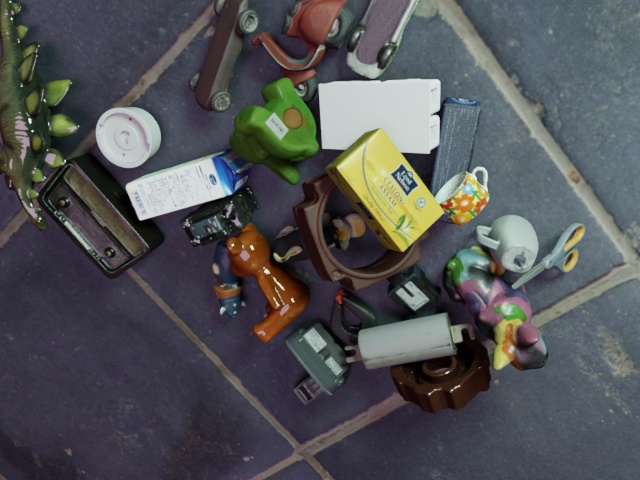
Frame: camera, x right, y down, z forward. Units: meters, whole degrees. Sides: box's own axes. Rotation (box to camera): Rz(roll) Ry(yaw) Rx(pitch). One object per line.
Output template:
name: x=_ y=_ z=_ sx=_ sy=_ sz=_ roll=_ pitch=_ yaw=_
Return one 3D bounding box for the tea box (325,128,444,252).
tea box: x=0.099 y=-0.076 z=0.831 sx=0.098 sy=0.068 sz=0.169 roll=-44 pitch=104 yaw=-9

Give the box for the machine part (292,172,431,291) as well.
machine part: x=0.072 y=-0.030 z=0.906 sx=0.201 sy=0.087 sz=0.201 roll=-24 pitch=103 yaw=-14

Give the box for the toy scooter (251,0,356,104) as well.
toy scooter: x=-0.035 y=-0.325 z=0.870 sx=0.135 sy=0.075 sz=0.183 roll=33 pitch=119 yaw=-1

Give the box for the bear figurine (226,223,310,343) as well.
bear figurine: x=-0.116 y=0.075 z=1.016 sx=0.196 sy=0.120 sz=0.132 roll=43 pitch=115 yaw=-10

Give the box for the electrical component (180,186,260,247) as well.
electrical component: x=-0.184 y=-0.041 z=0.980 sx=0.115 sy=0.134 sz=0.058 roll=-22 pitch=106 yaw=17

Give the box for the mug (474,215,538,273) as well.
mug: x=0.319 y=0.006 z=0.910 sx=0.110 sy=0.107 sz=0.080 roll=23 pitch=113 yaw=0

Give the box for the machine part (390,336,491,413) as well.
machine part: x=0.222 y=0.240 z=0.988 sx=0.179 sy=0.179 sz=0.056 roll=-13 pitch=113 yaw=16

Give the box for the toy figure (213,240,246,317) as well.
toy figure: x=-0.180 y=0.077 z=1.067 sx=0.064 sy=0.058 sz=0.154 roll=-1 pitch=109 yaw=-11

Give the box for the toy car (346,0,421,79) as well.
toy car: x=0.107 y=-0.354 z=0.839 sx=0.073 sy=0.056 sz=0.201 roll=29 pitch=113 yaw=6

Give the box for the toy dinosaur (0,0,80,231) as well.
toy dinosaur: x=-0.544 y=-0.247 z=0.975 sx=0.199 sy=0.105 sz=0.470 roll=-8 pitch=97 yaw=20

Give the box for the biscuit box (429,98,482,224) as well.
biscuit box: x=0.222 y=-0.132 z=0.900 sx=0.063 sy=0.059 sz=0.202 roll=10 pitch=114 yaw=9

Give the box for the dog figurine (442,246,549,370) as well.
dog figurine: x=0.295 y=0.121 z=0.902 sx=0.191 sy=0.219 sz=0.108 roll=43 pitch=110 yaw=-8

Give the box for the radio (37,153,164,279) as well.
radio: x=-0.435 y=-0.044 z=1.063 sx=0.131 sy=0.073 sz=0.229 roll=-35 pitch=99 yaw=21

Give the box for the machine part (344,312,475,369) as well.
machine part: x=0.160 y=0.186 z=0.991 sx=0.243 sy=0.079 sz=0.079 roll=-16 pitch=108 yaw=17

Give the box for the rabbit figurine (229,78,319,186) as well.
rabbit figurine: x=-0.081 y=-0.177 z=0.920 sx=0.159 sy=0.121 sz=0.170 roll=38 pitch=155 yaw=-26

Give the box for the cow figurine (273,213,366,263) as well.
cow figurine: x=-0.002 y=-0.005 z=0.977 sx=0.167 sy=0.098 sz=0.068 roll=-18 pitch=100 yaw=18

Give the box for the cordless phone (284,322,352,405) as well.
cordless phone: x=-0.029 y=0.263 z=1.105 sx=0.146 sy=0.089 sz=0.184 roll=49 pitch=142 yaw=9

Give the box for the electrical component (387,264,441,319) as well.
electrical component: x=0.161 y=0.084 z=1.006 sx=0.119 sy=0.048 sz=0.075 roll=41 pitch=113 yaw=-6

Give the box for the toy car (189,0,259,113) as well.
toy car: x=-0.159 y=-0.312 z=0.901 sx=0.089 sy=0.053 sz=0.202 roll=44 pitch=118 yaw=36
